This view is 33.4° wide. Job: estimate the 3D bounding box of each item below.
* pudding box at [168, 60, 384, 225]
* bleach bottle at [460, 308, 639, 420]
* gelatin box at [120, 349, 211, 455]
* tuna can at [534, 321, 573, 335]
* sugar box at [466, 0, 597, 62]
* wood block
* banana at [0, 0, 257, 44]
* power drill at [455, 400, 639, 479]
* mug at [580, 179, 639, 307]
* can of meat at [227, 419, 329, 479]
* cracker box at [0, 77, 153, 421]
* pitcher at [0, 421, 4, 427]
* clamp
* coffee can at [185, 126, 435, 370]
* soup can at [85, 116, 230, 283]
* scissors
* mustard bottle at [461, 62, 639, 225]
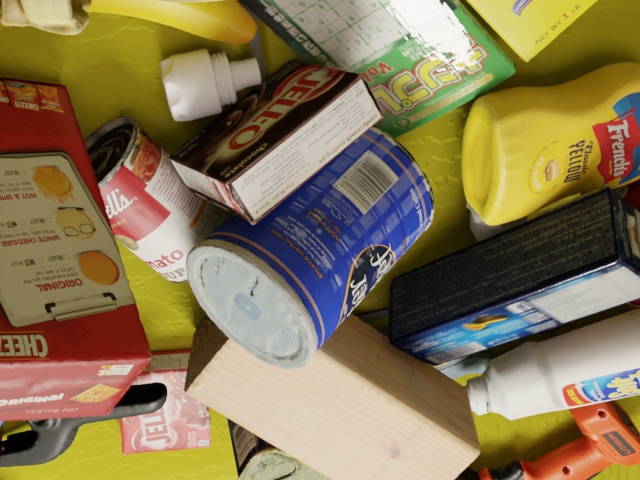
[{"bbox_3d":[-0.029,-0.065,0.675,0.113,0.090,0.039,-42,120,-14],"label":"pudding box"},{"bbox_3d":[0.239,0.102,0.887,0.251,0.068,0.102,-16,151,-2],"label":"bleach bottle"},{"bbox_3d":[-0.124,0.130,0.852,0.073,0.030,0.089,-2,125,-11],"label":"gelatin box"},{"bbox_3d":[0.177,0.035,0.857,0.086,0.034,0.086,-7,126,-9],"label":"tuna can"},{"bbox_3d":[0.106,-0.201,0.663,0.093,0.048,0.176,-43,125,17],"label":"sugar box"},{"bbox_3d":[0.010,0.114,0.809,0.206,0.090,0.091,34,111,-16],"label":"wood block"},{"bbox_3d":[-0.137,-0.146,0.651,0.197,0.037,0.070,-6,140,-9],"label":"banana"},{"bbox_3d":[0.187,0.200,0.965,0.188,0.057,0.184,-37,129,17],"label":"power drill"},{"bbox_3d":[0.257,-0.015,0.805,0.117,0.093,0.081,-28,122,20],"label":"mug"},{"bbox_3d":[-0.023,0.168,0.871,0.102,0.084,0.057,17,119,-25],"label":"can of meat"},{"bbox_3d":[-0.206,-0.002,0.601,0.163,0.214,0.072,3,139,-37],"label":"cracker box"},{"bbox_3d":[-0.272,0.081,0.726,0.144,0.149,0.243,-19,148,-56],"label":"pitcher"},{"bbox_3d":[-0.213,0.115,0.808,0.172,0.039,0.120,-31,105,20],"label":"clamp"},{"bbox_3d":[-0.005,0.001,0.704,0.140,0.103,0.103,-46,135,-31],"label":"coffee can"},{"bbox_3d":[-0.115,-0.026,0.719,0.068,0.068,0.102,-37,125,13],"label":"soup can"},{"bbox_3d":[0.125,0.117,0.915,0.201,0.016,0.096,16,121,-24],"label":"scissors"},{"bbox_3d":[0.197,-0.076,0.757,0.191,0.058,0.096,-16,131,-16],"label":"mustard bottle"}]
